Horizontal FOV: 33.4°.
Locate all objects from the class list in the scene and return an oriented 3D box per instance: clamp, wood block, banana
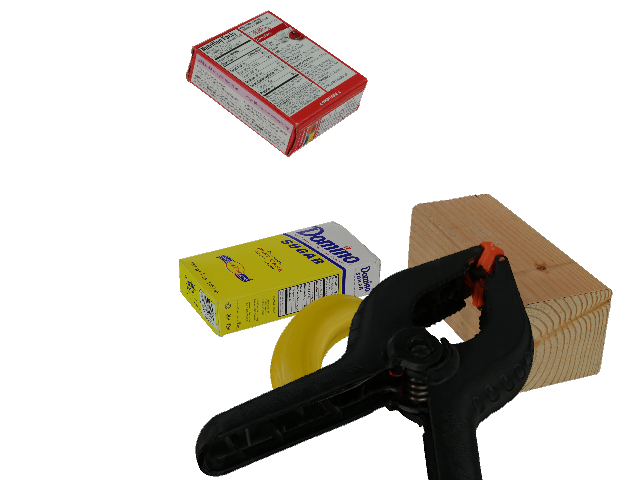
[{"bbox_3d":[0.046,0.064,0.438,0.120,0.039,0.171,32,52,23],"label":"clamp"},{"bbox_3d":[0.167,0.041,0.990,0.090,0.090,0.206,-9,29,-20],"label":"wood block"},{"bbox_3d":[0.001,0.081,0.807,0.070,0.037,0.197,8,24,21],"label":"banana"}]

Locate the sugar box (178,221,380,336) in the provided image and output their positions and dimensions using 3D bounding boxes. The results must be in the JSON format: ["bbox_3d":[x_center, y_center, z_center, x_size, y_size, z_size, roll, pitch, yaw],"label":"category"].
[{"bbox_3d":[-0.039,0.034,1.040,0.176,0.048,0.093,-17,35,-24],"label":"sugar box"}]

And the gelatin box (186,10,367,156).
[{"bbox_3d":[-0.028,-0.100,0.670,0.089,0.030,0.073,37,48,17],"label":"gelatin box"}]
